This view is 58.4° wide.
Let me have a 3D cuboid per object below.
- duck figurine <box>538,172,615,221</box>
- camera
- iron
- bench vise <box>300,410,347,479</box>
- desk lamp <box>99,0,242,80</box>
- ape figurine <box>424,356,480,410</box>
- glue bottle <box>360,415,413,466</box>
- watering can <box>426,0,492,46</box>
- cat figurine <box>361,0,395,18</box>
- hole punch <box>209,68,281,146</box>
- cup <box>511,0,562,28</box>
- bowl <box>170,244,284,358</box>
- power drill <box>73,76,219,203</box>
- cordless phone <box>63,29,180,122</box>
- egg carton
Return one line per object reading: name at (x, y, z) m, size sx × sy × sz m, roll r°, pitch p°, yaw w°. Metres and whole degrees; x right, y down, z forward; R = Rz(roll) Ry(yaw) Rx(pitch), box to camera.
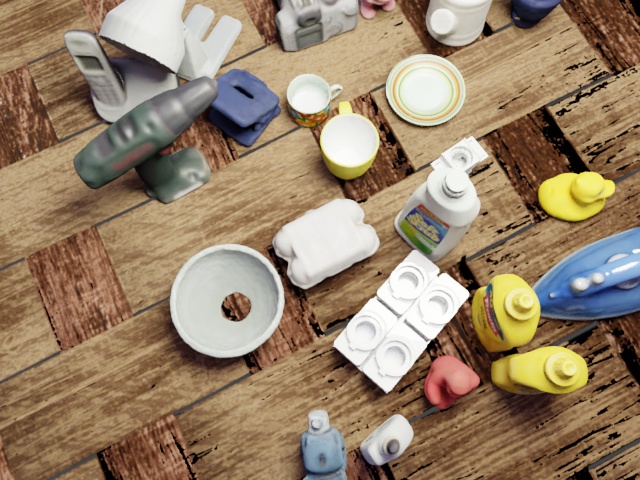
duck figurine at (0.393, -0.075, 0.872) m, size 0.104 × 0.086 × 0.077 m, roll 3°, pitch 75°, yaw 4°
camera at (-0.021, -0.417, 0.974) m, size 0.143 × 0.101 × 0.137 m, roll -21°, pitch 75°, yaw -3°
iron at (0.422, 0.048, 0.809) m, size 0.258 × 0.141 × 0.118 m, roll -19°, pitch 75°, yaw -2°
bench vise at (-0.003, 0.329, 0.713) m, size 0.121 × 0.220 × 0.207 m, roll -25°, pitch 75°, yaw -4°
desk lamp at (-0.232, -0.339, 0.905) m, size 0.118 × 0.213 × 0.203 m, roll 24°, pitch 78°, yaw 9°
ape figurine at (0.187, 0.200, 0.805) m, size 0.077 × 0.092 × 0.076 m, roll -2°, pitch 75°, yaw 2°
glue bottle at (0.090, 0.266, 0.750) m, size 0.078 × 0.173 × 0.037 m, roll -37°, pitch 76°, yaw -7°
watering can at (0.229, -0.399, 0.910) m, size 0.101 × 0.194 × 0.173 m, roll 6°, pitch 75°, yaw 5°
cat figurine at (0.095, -0.443, 0.967) m, size 0.067 × 0.118 × 0.128 m, roll -21°, pitch 75°, yaw -3°
hole punch at (-0.129, -0.228, 0.934) m, size 0.108 × 0.091 × 0.101 m, roll 36°, pitch 80°, yaw 11°
cup at (0.341, -0.403, 0.957) m, size 0.117 × 0.095 × 0.092 m, roll 8°, pitch 76°, yaw 5°
bowl at (-0.133, 0.094, 0.857) m, size 0.167 × 0.075 × 0.167 m, roll -1°, pitch 75°, yaw 3°
power drill at (-0.235, -0.137, 0.854) m, size 0.229 × 0.208 × 0.075 m, roll -30°, pitch 76°, yaw -5°
cordless phone at (-0.306, -0.260, 0.902) m, size 0.147 × 0.185 × 0.094 m, roll 0°, pitch 75°, yaw 3°
egg carton at (0.008, 0.003, 0.877) m, size 0.150 × 0.069 × 0.107 m, roll -28°, pitch 76°, yaw -5°
